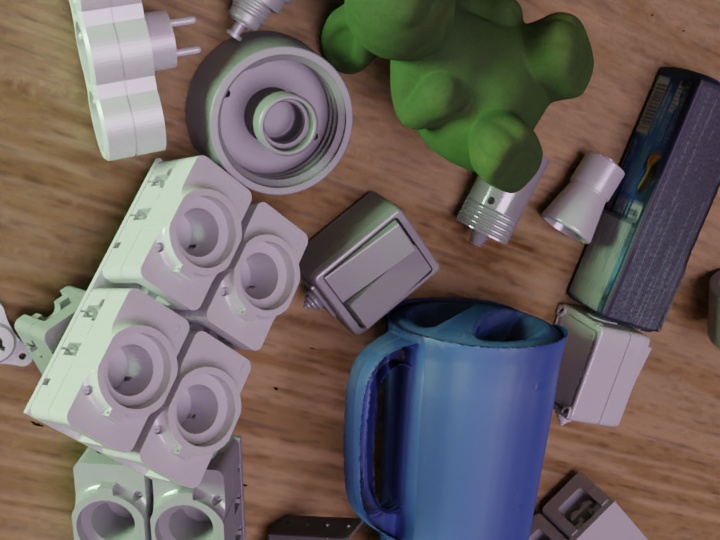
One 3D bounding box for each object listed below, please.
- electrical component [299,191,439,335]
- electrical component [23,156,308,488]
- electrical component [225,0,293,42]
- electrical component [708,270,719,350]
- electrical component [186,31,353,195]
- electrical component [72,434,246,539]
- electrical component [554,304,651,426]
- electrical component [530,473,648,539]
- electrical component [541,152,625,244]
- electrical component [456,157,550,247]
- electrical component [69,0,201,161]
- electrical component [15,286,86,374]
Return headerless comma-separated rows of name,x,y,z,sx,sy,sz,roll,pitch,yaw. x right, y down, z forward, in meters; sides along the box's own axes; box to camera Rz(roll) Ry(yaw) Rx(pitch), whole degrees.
electrical component,0.000,0.000,0.776,0.096,0.061,0.061,-39,118,-6
electrical component,-0.116,0.032,0.690,0.105,0.060,0.186,38,65,-35
electrical component,-0.062,-0.184,0.699,0.040,0.040,0.078,32,94,-28
electrical component,0.349,0.044,0.914,0.108,0.108,0.060,-10,117,-19
electrical component,-0.057,-0.102,0.718,0.108,0.060,0.108,-7,110,-20
electrical component,-0.139,0.212,0.767,0.105,0.060,0.186,2,109,6
electrical component,0.189,0.085,0.883,0.061,0.062,0.096,12,103,-26
electrical component,0.173,0.263,0.938,0.150,0.062,0.089,-44,118,-4
electrical component,0.177,-0.059,0.842,0.044,0.044,0.065,32,89,-28
electrical component,0.105,-0.055,0.811,0.043,0.043,0.081,23,98,-27
electrical component,-0.137,-0.142,0.675,0.074,0.052,0.138,-14,112,-18
electrical component,-0.179,0.062,0.717,0.050,0.056,0.089,-38,120,-30
